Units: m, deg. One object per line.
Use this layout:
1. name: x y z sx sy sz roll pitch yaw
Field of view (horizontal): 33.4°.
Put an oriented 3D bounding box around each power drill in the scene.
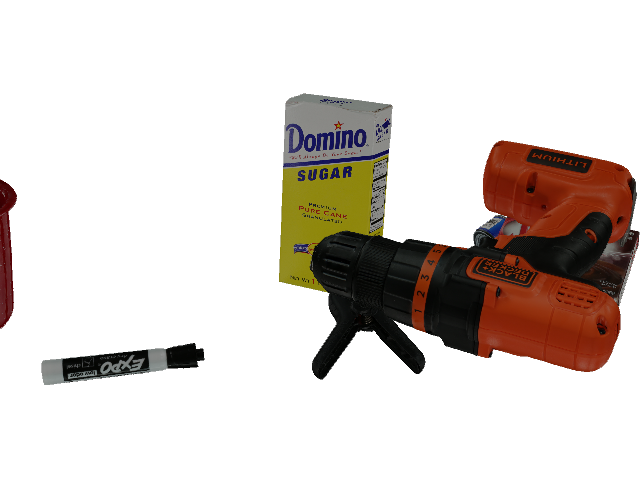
1. power drill: 0.109 0.002 0.668 0.185 0.057 0.187 17 36 21

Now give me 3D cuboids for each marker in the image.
1. marker: -0.149 0.093 0.808 0.121 0.020 0.020 -6 1 -7

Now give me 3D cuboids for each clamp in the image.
1. clamp: 0.059 0.088 1.188 0.120 0.171 0.039 7 -43 3

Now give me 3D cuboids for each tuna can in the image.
1. tuna can: 0.221 0.014 1.272 0.033 0.086 0.086 -34 8 -13

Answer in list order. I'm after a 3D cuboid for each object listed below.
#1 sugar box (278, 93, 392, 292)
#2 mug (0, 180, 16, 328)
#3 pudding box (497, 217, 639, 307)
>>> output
1. sugar box: 0.012 -0.041 0.980 0.093 0.176 0.048 10 21 25
2. mug: -0.235 0.016 0.635 0.093 0.081 0.117 17 28 27
3. pudding box: 0.202 0.018 0.896 0.114 0.039 0.090 16 45 17
